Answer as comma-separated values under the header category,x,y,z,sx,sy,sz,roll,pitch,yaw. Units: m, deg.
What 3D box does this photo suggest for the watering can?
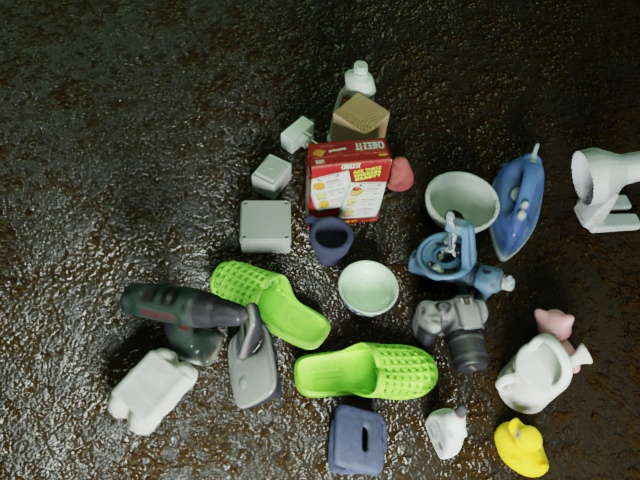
category,x,y,z,sx,sy,sz,roll,pitch,yaw
watering can,0.400,0.229,1.025,0.173,0.194,0.100,-33,64,-23

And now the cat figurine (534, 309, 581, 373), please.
category,x,y,z,sx,sy,sz,roll,pitch,yaw
cat figurine,0.461,0.189,1.102,0.067,0.118,0.127,-22,60,-17

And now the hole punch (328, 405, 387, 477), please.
category,x,y,z,sx,sy,sz,roll,pitch,yaw
hole punch,0.067,0.344,0.986,0.101,0.091,0.108,4,56,-1

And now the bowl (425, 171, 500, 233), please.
category,x,y,z,sx,sy,sz,roll,pitch,yaw
bowl,0.313,-0.070,1.291,0.167,0.075,0.167,2,56,-3

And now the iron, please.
category,x,y,z,sx,sy,sz,roll,pitch,yaw
iron,0.447,-0.089,1.273,0.118,0.141,0.258,16,57,7

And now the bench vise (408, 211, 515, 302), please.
category,x,y,z,sx,sy,sz,roll,pitch,yaw
bench vise,0.291,0.026,1.137,0.207,0.220,0.121,8,56,2

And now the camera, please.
category,x,y,z,sx,sy,sz,roll,pitch,yaw
camera,0.264,0.181,1.103,0.143,0.101,0.136,-4,56,-6

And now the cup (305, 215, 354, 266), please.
category,x,y,z,sx,sy,sz,roll,pitch,yaw
cup,0.011,0.004,1.207,0.117,0.095,0.092,38,62,20

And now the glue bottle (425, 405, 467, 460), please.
category,x,y,z,sx,sy,sz,roll,pitch,yaw
glue bottle,0.222,0.313,0.968,0.037,0.173,0.078,-13,58,-12

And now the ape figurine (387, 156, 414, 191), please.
category,x,y,z,sx,sy,sz,roll,pitch,yaw
ape figurine,0.184,-0.160,1.331,0.076,0.092,0.078,27,59,14

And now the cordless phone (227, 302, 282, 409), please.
category,x,y,z,sx,sy,sz,roll,pitch,yaw
cordless phone,-0.118,0.203,1.010,0.094,0.185,0.147,-11,58,-11

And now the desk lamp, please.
category,x,y,z,sx,sy,sz,roll,pitch,yaw
desk lamp,0.641,-0.117,1.262,0.203,0.213,0.118,-4,56,-6

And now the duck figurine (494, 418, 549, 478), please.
category,x,y,z,sx,sy,sz,roll,pitch,yaw
duck figurine,0.361,0.358,1.000,0.078,0.086,0.104,-28,62,-21

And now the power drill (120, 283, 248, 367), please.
category,x,y,z,sx,sy,sz,roll,pitch,yaw
power drill,-0.233,0.148,1.025,0.229,0.208,0.075,13,56,5

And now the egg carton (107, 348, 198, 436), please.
category,x,y,z,sx,sy,sz,roll,pitch,yaw
egg carton,-0.298,0.268,1.024,0.107,0.069,0.150,31,60,16
